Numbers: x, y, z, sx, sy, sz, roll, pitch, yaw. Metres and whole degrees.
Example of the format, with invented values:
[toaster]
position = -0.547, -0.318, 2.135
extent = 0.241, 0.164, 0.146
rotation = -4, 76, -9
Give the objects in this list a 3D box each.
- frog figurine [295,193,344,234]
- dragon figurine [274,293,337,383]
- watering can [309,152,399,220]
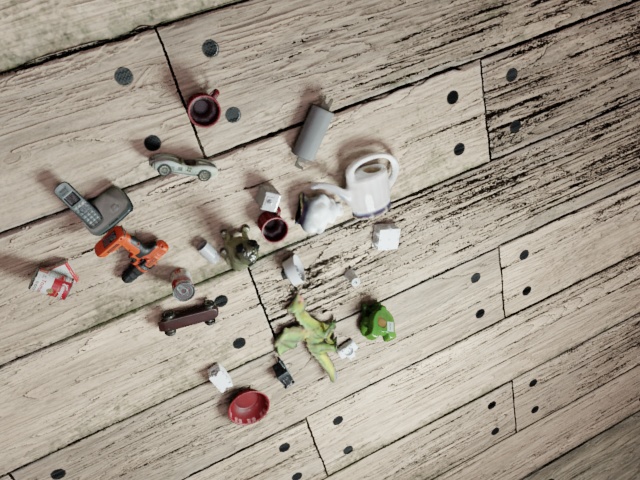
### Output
[frog figurine]
position = 0.005, -0.087, 1.731
extent = 0.159, 0.123, 0.137
rotation = 7, 92, -13
[dragon figurine]
position = -0.051, 0.388, 1.947
extent = 0.243, 0.124, 0.403
rotation = -2, 112, -2
[watering can]
position = 0.128, -0.167, 1.743
extent = 0.350, 0.105, 0.220
rotation = -24, 121, -21
